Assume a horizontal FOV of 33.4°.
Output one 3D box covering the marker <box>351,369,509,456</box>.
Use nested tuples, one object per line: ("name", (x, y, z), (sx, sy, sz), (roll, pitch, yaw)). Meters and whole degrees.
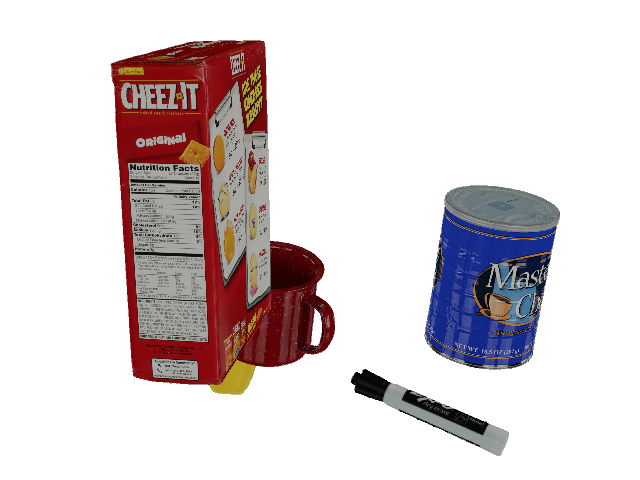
("marker", (0.078, 0.124, 0.777), (0.121, 0.020, 0.020), (22, 7, 18))

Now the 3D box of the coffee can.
("coffee can", (0.155, 0.032, 0.976), (0.103, 0.140, 0.103), (5, 22, -2))

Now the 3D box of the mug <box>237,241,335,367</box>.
("mug", (-0.036, 0.060, 0.928), (0.117, 0.081, 0.093), (21, 30, 29))

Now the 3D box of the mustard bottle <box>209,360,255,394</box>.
("mustard bottle", (-0.089, 0.078, 1.174), (0.058, 0.096, 0.191), (2, 28, 3))

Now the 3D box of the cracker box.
("cracker box", (-0.085, -0.027, 0.752), (0.072, 0.214, 0.164), (1, 15, 10))
